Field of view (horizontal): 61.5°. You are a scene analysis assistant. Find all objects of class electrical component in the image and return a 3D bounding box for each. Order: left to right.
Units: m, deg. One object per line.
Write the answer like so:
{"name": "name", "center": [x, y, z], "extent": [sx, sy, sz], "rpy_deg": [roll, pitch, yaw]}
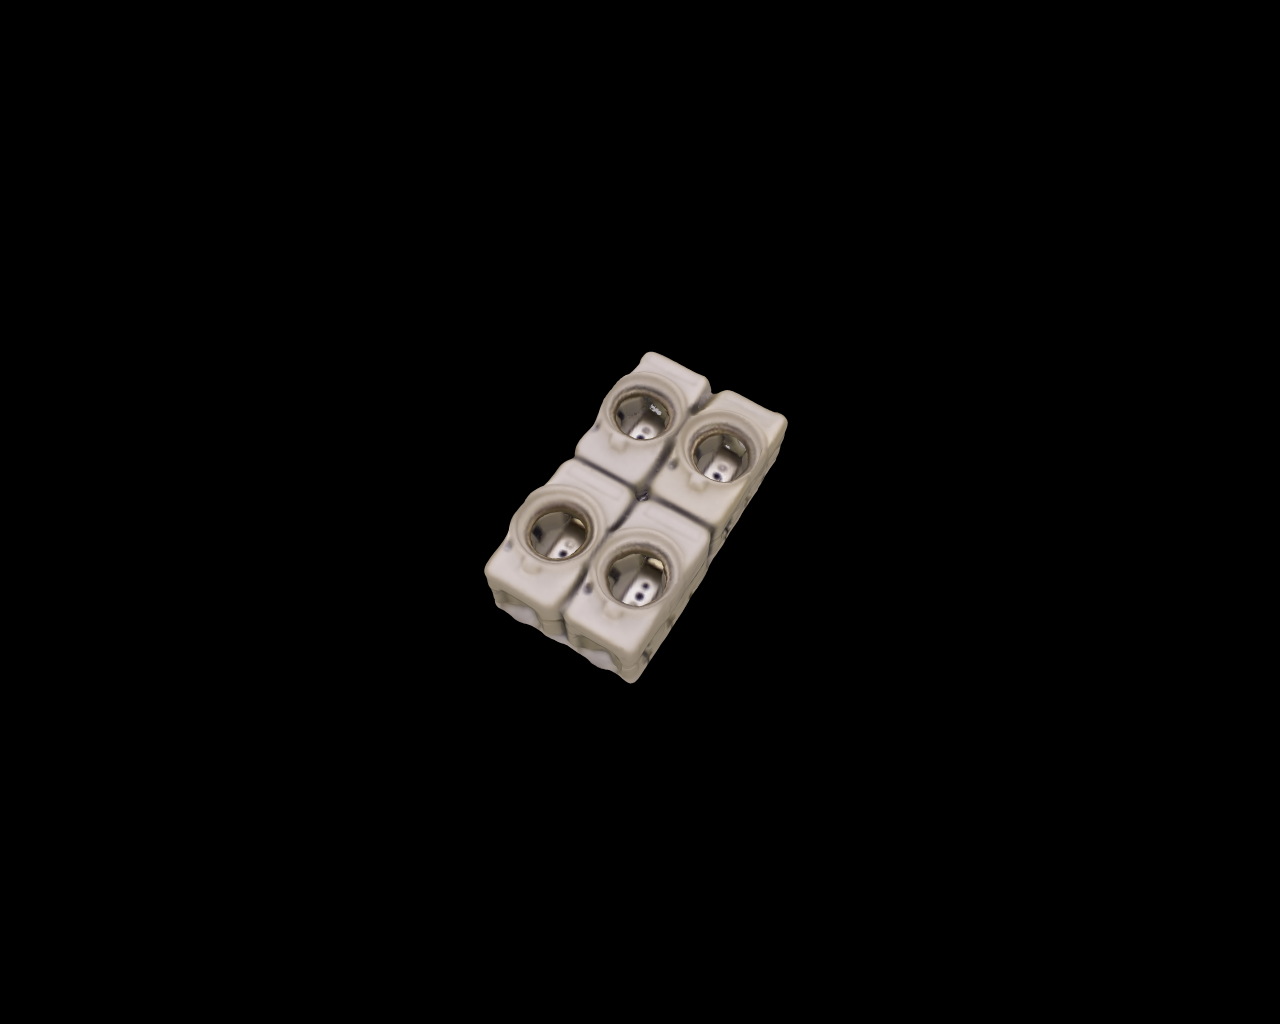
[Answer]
{"name": "electrical component", "center": [0.001, -0.003, 0.650], "extent": [0.105, 0.186, 0.060], "rpy_deg": [29, -24, 14]}
